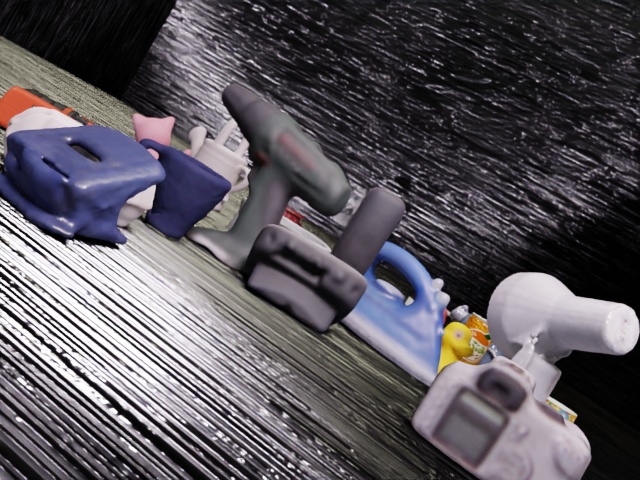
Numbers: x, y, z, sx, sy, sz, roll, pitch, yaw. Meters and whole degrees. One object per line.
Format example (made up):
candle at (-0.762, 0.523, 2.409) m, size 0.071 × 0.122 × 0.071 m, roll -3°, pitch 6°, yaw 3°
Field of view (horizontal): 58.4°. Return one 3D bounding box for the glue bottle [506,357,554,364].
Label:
glue bottle at (0.300, 0.181, 0.830) m, size 0.078 × 0.173 × 0.037 m, roll 33°, pitch 4°, yaw 24°

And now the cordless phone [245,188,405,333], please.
cordless phone at (0.006, 0.002, 0.696) m, size 0.148 × 0.185 × 0.094 m, roll 31°, pitch 4°, yaw -8°

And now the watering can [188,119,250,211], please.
watering can at (-0.205, -0.171, 1.169) m, size 0.173 × 0.194 × 0.101 m, roll 32°, pitch 4°, yaw 2°

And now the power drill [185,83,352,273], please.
power drill at (-0.084, -0.072, 0.759) m, size 0.229 × 0.208 × 0.076 m, roll 33°, pitch 4°, yaw 14°

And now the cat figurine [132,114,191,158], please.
cat figurine at (-0.292, -0.169, 1.039) m, size 0.127 × 0.117 × 0.067 m, roll 33°, pitch 4°, yaw 12°

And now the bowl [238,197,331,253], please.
bowl at (-0.069, 0.003, 0.918) m, size 0.167 × 0.074 × 0.167 m, roll 32°, pitch 4°, yaw -2°

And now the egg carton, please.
egg carton at (-0.244, -0.076, 0.587) m, size 0.151 × 0.069 × 0.107 m, roll 29°, pitch 4°, yaw -33°

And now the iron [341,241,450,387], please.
iron at (0.104, 0.079, 0.826) m, size 0.257 × 0.141 × 0.119 m, roll 35°, pitch 5°, yaw 40°

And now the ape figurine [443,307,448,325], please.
ape figurine at (0.183, 0.146, 0.961) m, size 0.076 × 0.092 × 0.077 m, roll 29°, pitch 5°, yaw -36°

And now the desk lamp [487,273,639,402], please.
desk lamp at (0.276, 0.153, 0.703) m, size 0.118 × 0.213 × 0.203 m, roll 30°, pitch 4°, yaw -19°

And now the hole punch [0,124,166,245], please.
hole punch at (-0.205, -0.057, 0.492) m, size 0.108 × 0.091 × 0.101 m, roll 33°, pitch 4°, yaw 22°

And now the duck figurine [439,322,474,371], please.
duck figurine at (0.192, 0.163, 0.864) m, size 0.078 × 0.086 × 0.104 m, roll 30°, pitch 4°, yaw -23°

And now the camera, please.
camera at (0.179, 0.171, 0.549) m, size 0.143 × 0.101 × 0.137 m, roll 33°, pitch 4°, yaw 22°

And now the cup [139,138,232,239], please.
cup at (-0.177, -0.057, 0.682) m, size 0.118 × 0.095 × 0.091 m, roll 31°, pitch 4°, yaw -17°

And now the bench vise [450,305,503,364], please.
bench vise at (0.343, 0.166, 1.014) m, size 0.207 × 0.219 × 0.121 m, roll 32°, pitch 4°, yaw -2°
